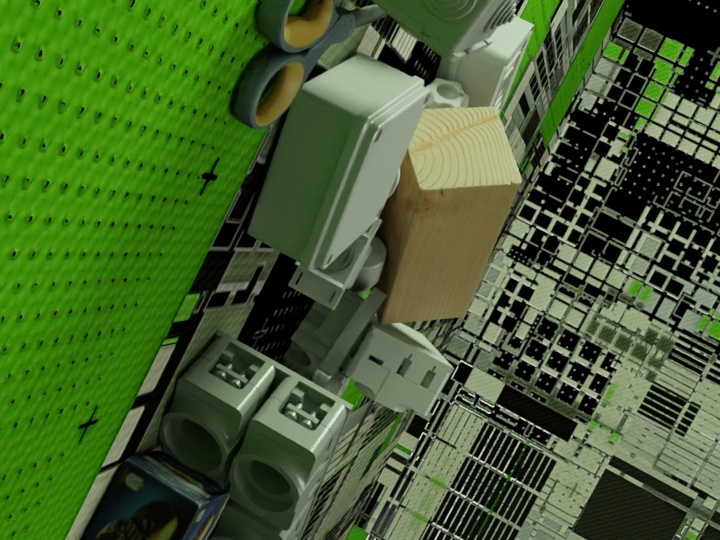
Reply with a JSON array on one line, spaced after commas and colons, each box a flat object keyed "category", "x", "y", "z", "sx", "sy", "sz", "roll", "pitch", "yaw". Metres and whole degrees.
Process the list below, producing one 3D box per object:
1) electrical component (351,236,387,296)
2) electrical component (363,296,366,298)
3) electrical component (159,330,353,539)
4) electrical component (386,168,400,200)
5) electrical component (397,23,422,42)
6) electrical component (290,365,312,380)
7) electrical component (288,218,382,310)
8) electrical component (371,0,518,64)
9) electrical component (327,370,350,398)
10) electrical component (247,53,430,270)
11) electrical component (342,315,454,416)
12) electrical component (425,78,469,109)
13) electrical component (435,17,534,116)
[{"category": "electrical component", "x": 0.000, "y": 0.000, "z": 0.988, "sx": 0.040, "sy": 0.040, "sz": 0.078, "roll": -55, "pitch": 168, "yaw": -35}, {"category": "electrical component", "x": 0.009, "y": 0.063, "z": 1.195, "sx": 0.055, "sy": 0.045, "sz": 0.045, "roll": -56, "pitch": 169, "yaw": -29}, {"category": "electrical component", "x": -0.086, "y": 0.147, "z": 0.760, "sx": 0.060, "sy": 0.105, "sz": 0.186, "roll": -51, "pitch": 165, "yaw": -47}, {"category": "electrical component", "x": 0.000, "y": -0.069, "z": 0.788, "sx": 0.055, "sy": 0.048, "sz": 0.066, "roll": -23, "pitch": 141, "yaw": -63}, {"category": "electrical component", "x": 0.055, "y": -0.184, "z": 0.729, "sx": 0.055, "sy": 0.055, "sz": 0.047, "roll": -49, "pitch": 168, "yaw": -51}, {"category": "electrical component", "x": -0.053, "y": 0.112, "z": 1.032, "sx": 0.040, "sy": 0.040, "sz": 0.046, "roll": -53, "pitch": 162, "yaw": -42}, {"category": "electrical component", "x": -0.018, "y": -0.012, "z": 0.860, "sx": 0.081, "sy": 0.042, "sz": 0.064, "roll": -61, "pitch": 171, "yaw": -1}, {"category": "electrical component", "x": 0.042, "y": -0.164, "z": 0.591, "sx": 0.048, "sy": 0.100, "sz": 0.100, "roll": -52, "pitch": 175, "yaw": 26}, {"category": "electrical component", "x": -0.038, "y": 0.111, "z": 1.080, "sx": 0.040, "sy": 0.046, "sz": 0.040, "roll": -59, "pitch": 170, "yaw": -18}, {"category": "electrical component", "x": -0.013, "y": -0.071, "z": 0.684, "sx": 0.108, "sy": 0.056, "sz": 0.108, "roll": -46, "pitch": 161, "yaw": -58}, {"category": "electrical component", "x": 0.026, "y": 0.088, "z": 1.081, "sx": 0.061, "sy": 0.089, "sz": 0.150, "roll": -61, "pitch": -168, "yaw": 4}, {"category": "electrical component", "x": 0.070, "y": -0.137, "z": 0.966, "sx": 0.043, "sy": 0.043, "sz": 0.062, "roll": -53, "pitch": 169, "yaw": -41}, {"category": "electrical component", "x": 0.108, "y": -0.181, "z": 0.995, "sx": 0.078, "sy": 0.057, "sz": 0.113, "roll": -54, "pitch": 167, "yaw": -39}]
